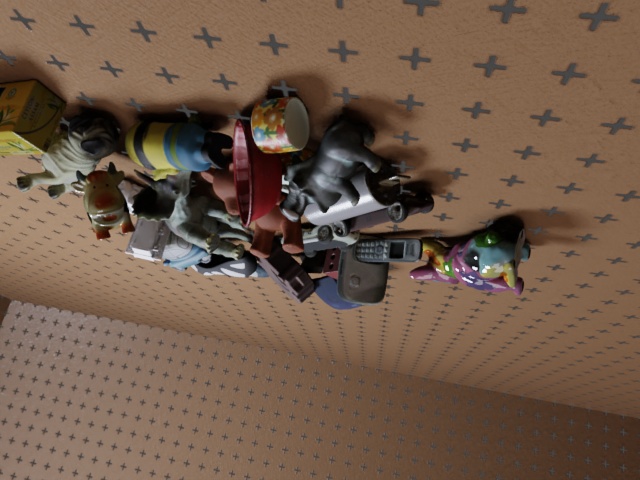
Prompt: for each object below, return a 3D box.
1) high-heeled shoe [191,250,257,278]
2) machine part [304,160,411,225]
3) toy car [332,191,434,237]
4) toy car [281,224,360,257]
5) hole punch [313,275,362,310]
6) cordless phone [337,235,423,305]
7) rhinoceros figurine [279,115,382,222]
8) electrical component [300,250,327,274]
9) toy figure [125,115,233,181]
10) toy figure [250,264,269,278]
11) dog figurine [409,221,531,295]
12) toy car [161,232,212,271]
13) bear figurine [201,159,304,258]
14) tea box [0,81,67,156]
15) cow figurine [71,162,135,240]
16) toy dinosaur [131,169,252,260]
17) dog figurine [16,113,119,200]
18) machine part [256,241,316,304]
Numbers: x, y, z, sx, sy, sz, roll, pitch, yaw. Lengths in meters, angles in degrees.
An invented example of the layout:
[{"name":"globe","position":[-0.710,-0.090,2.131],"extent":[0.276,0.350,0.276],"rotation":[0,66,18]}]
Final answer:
[{"name":"high-heeled shoe","position":[-0.265,0.030,1.315],"extent":[0.249,0.086,0.145],"rotation":[22,157,9]},{"name":"machine part","position":[0.046,-0.074,0.886],"extent":[0.079,0.079,0.243],"rotation":[26,157,-33]},{"name":"toy car","position":[0.106,-0.048,0.930],"extent":[0.089,0.053,0.202],"rotation":[-15,179,-39]},{"name":"toy car","position":[-0.002,-0.003,1.139],"extent":[0.073,0.056,0.202],"rotation":[20,161,-37]},{"name":"hole punch","position":[0.047,0.119,1.308],"extent":[0.092,0.115,0.142],"rotation":[-25,-177,-39]},{"name":"cordless phone","position":[0.129,0.062,1.101],"extent":[0.184,0.146,0.088],"rotation":[-3,163,42]},{"name":"rhinoceros figurine","position":[0.007,-0.093,0.779],"extent":[0.112,0.073,0.190],"rotation":[12,139,-28]},{"name":"electrical component","position":[-0.002,0.052,1.276],"extent":[0.102,0.078,0.045],"rotation":[-5,131,26]},{"name":"toy figure","position":[-0.224,-0.149,0.839],"extent":[0.180,0.082,0.089],"rotation":[6,142,35]},{"name":"toy figure","position":[-0.203,0.057,1.416],"extent":[0.154,0.058,0.064],"rotation":[17,121,-9]},{"name":"dog figurine","position":[0.272,0.034,1.012],"extent":[0.219,0.108,0.191],"rotation":[3,159,30]},{"name":"toy car","position":[-0.328,0.010,1.270],"extent":[0.162,0.109,0.103],"rotation":[-9,161,37]},{"name":"bear figurine","position":[-0.119,-0.058,0.960],"extent":[0.120,0.132,0.195],"rotation":[-8,158,31]},{"name":"tea box","position":[-0.503,-0.191,0.858],"extent":[0.170,0.098,0.068],"rotation":[1,157,25]},{"name":"cow figurine","position":[-0.375,-0.068,0.939],"extent":[0.085,0.127,0.195],"rotation":[-20,-166,-20]},{"name":"toy dinosaur","position":[-0.251,-0.044,1.099],"extent":[0.192,0.131,0.404],"rotation":[26,169,9]},{"name":"dog figurine","position":[-0.409,-0.149,0.940],"extent":[0.191,0.121,0.172],"rotation":[-12,-171,14]},{"name":"machine part","position":[-0.086,0.076,1.283],"extent":[0.179,0.056,0.179],"rotation":[44,167,13]}]
